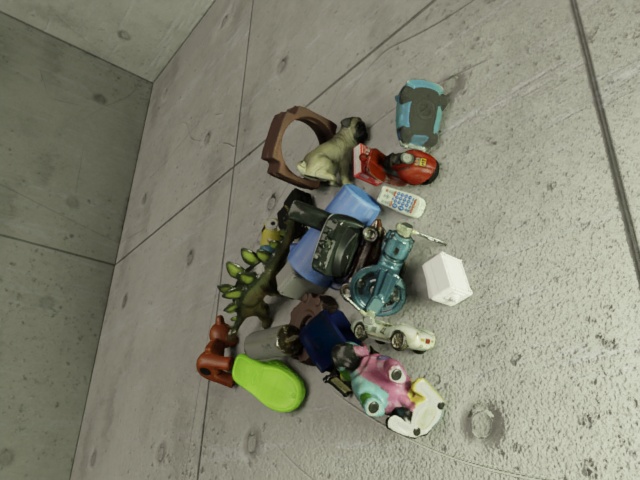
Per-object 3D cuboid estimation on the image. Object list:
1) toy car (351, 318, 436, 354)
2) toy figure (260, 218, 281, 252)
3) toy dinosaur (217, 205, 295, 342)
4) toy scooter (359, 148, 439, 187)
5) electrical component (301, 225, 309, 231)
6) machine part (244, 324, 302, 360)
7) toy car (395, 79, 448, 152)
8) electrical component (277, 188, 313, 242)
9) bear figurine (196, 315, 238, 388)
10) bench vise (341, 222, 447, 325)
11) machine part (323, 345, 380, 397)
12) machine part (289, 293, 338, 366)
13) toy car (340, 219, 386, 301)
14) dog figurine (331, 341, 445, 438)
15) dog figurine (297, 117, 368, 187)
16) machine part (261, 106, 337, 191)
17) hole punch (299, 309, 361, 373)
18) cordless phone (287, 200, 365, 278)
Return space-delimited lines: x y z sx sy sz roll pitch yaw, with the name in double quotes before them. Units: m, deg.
"toy car" 0.145 0.192 1.099 0.202 0.073 0.056 2 78 55
"toy figure" -0.146 0.020 1.598 0.089 0.082 0.180 -13 65 50
"toy dinosaur" -0.159 0.107 1.466 0.471 0.198 0.105 -57 39 22
"toy scooter" 0.167 -0.167 1.202 0.184 0.135 0.075 0 72 54
"electrical component" 0.001 -0.031 1.443 0.074 0.047 0.119 -60 35 16
"machine part" -0.120 0.258 1.346 0.243 0.079 0.079 -22 56 52
"toy car" 0.220 -0.278 1.230 0.103 0.109 0.161 -176 93 -79
"electrical component" -0.073 -0.080 1.554 0.115 0.058 0.134 -51 32 30
"bear figurine" -0.294 0.333 1.638 0.196 0.132 0.120 -65 -19 -52
"bench vise" 0.133 0.082 1.091 0.223 0.129 0.241 -56 -1 31
"machine part" 0.079 0.285 1.154 0.139 0.084 0.039 -41 15 23
"machine part" -0.019 0.220 1.334 0.179 0.056 0.179 -30 52 46
"toy car" 0.103 0.049 1.218 0.053 0.089 0.202 25 98 19
"dog figurine" 0.115 0.272 1.036 0.108 0.191 0.219 -56 17 -5
"dog figurine" 0.032 -0.245 1.411 0.121 0.172 0.190 12 90 45
"machine part" -0.051 -0.253 1.495 0.087 0.201 0.201 11 83 59
"hole punch" 0.016 0.224 1.199 0.116 0.092 0.142 -39 71 10
"cordless phone" -0.003 -0.003 1.228 0.089 0.184 0.146 -26 -43 -73
